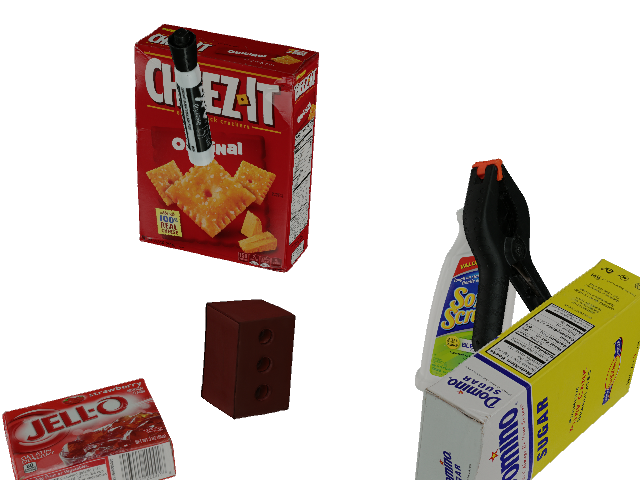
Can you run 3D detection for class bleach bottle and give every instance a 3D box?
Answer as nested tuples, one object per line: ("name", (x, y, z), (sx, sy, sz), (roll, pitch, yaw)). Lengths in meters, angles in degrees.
("bleach bottle", (0.173, 0.056, 1.226), (0.103, 0.251, 0.068), (9, 15, 16))

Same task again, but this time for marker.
("marker", (-0.089, -0.098, 0.741), (0.020, 0.020, 0.121), (0, -38, 2))

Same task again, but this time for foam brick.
("foam brick", (-0.056, 0.089, 0.819), (0.052, 0.078, 0.051), (-4, 14, -35))

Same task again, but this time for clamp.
("clamp", (0.156, 0.018, 0.938), (0.039, 0.171, 0.120), (-12, 12, 39))

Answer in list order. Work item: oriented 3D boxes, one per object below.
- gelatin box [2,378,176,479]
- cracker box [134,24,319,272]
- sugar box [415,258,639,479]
("gelatin box", (-0.137, 0.119, 0.629), (0.089, 0.030, 0.073), (-12, 26, -18))
("cracker box", (-0.093, -0.086, 1.034), (0.164, 0.214, 0.072), (13, 32, 15))
("sugar box", (0.128, 0.089, 0.629), (0.048, 0.093, 0.175), (28, 43, 33))
